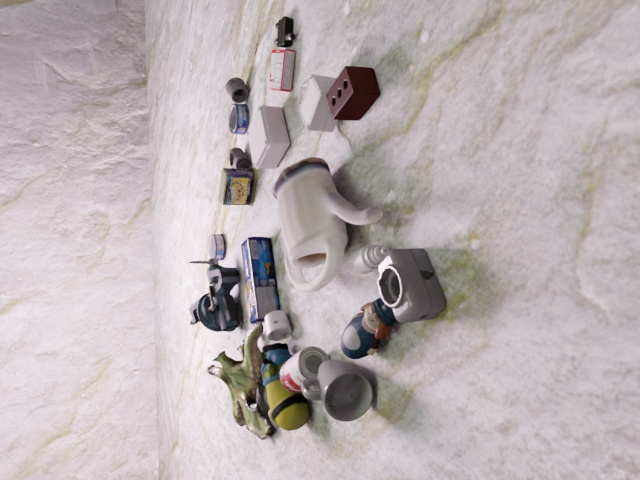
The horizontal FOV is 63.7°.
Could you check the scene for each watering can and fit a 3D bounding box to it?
[{"bbox_3d":[0.003,-0.044,0.883,0.341,0.104,0.228,-49,49,55],"label":"watering can"}]

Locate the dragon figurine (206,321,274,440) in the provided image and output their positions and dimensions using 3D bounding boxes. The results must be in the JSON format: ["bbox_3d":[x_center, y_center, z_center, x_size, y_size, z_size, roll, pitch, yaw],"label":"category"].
[{"bbox_3d":[-0.167,0.369,1.280,0.245,0.123,0.402,61,148,14],"label":"dragon figurine"}]
